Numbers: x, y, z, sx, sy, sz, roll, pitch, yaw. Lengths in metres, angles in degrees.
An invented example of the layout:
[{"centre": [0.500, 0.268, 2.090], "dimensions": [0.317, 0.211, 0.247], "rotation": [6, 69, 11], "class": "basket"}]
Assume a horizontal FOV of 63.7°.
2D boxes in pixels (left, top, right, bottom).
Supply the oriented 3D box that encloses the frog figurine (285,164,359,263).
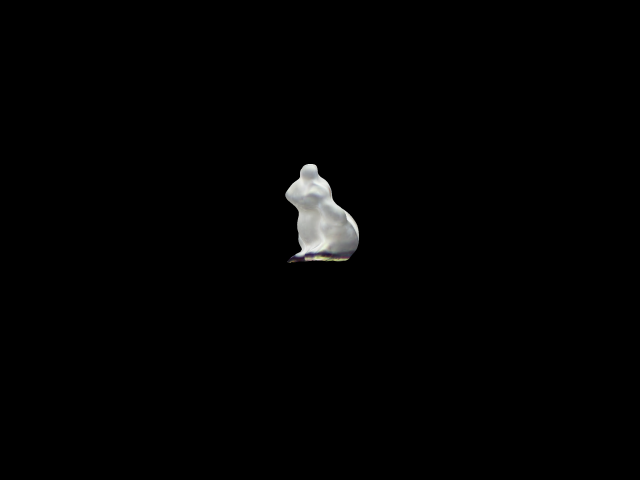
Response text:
[{"centre": [0.003, -0.043, 0.850], "dimensions": [0.123, 0.160, 0.136], "rotation": [1, -6, -9], "class": "frog figurine"}]
